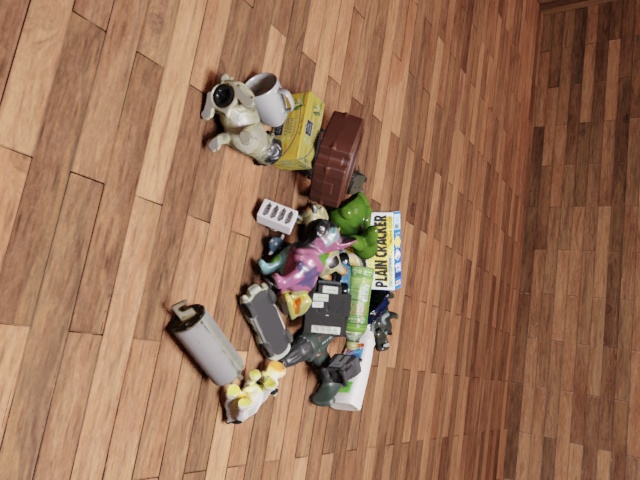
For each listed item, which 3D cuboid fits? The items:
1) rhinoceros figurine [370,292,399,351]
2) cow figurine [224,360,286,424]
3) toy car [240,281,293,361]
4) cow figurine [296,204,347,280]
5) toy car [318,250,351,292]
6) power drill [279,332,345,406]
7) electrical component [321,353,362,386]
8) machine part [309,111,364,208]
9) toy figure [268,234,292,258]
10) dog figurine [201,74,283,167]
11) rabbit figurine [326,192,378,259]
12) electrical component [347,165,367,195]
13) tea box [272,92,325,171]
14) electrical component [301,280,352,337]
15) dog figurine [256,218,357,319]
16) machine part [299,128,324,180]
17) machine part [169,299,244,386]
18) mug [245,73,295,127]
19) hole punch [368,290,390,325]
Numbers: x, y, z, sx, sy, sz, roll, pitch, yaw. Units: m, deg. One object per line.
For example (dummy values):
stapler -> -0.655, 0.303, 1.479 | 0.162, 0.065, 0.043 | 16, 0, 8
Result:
rhinoceros figurine -> 0.186, 0.245, 1.646 | 0.112, 0.073, 0.190 | -24, 110, -53
cow figurine -> -0.140, 0.338, 1.186 | 0.167, 0.068, 0.098 | -27, 142, -49
toy car -> -0.122, 0.186, 1.218 | 0.073, 0.056, 0.201 | -34, 119, -28
cow figurine -> -0.003, -0.004, 1.337 | 0.127, 0.085, 0.195 | 40, 34, -56
toy car -> 0.028, 0.108, 1.409 | 0.102, 0.109, 0.161 | 78, 18, -59
power drill -> -0.012, 0.320, 1.375 | 0.232, 0.086, 0.207 | -41, 116, -50
electrical component -> 0.065, 0.316, 1.354 | 0.119, 0.075, 0.047 | -33, 114, -47
machine part -> 0.044, -0.196, 1.330 | 0.200, 0.087, 0.201 | 101, 6, -53
toy figure -> -0.080, 0.041, 1.278 | 0.154, 0.058, 0.064 | 48, 48, -38
dog figurine -> -0.152, -0.251, 1.148 | 0.190, 0.121, 0.172 | -4, 98, -69
rabbit figurine -> 0.107, -0.026, 1.404 | 0.170, 0.121, 0.159 | 61, -2, -12
electrical component -> 0.096, -0.170, 1.533 | 0.102, 0.045, 0.078 | -13, 131, -51
tea box -> -0.057, -0.254, 1.264 | 0.068, 0.098, 0.169 | 24, 71, -53
electrical component -> 0.016, 0.164, 1.301 | 0.058, 0.115, 0.134 | 172, -74, -81
dog figurine -> -0.018, 0.055, 1.223 | 0.219, 0.109, 0.191 | -31, 124, -15
machine part -> -0.026, -0.230, 1.361 | 0.084, 0.039, 0.139 | 32, 67, -45
machine part -> -0.222, 0.209, 1.065 | 0.079, 0.079, 0.242 | -57, 134, -36
mug -> -0.104, -0.305, 1.196 | 0.107, 0.110, 0.081 | 64, 39, -52
hole punch -> 0.133, 0.196, 1.542 | 0.142, 0.116, 0.092 | -37, 129, -48
